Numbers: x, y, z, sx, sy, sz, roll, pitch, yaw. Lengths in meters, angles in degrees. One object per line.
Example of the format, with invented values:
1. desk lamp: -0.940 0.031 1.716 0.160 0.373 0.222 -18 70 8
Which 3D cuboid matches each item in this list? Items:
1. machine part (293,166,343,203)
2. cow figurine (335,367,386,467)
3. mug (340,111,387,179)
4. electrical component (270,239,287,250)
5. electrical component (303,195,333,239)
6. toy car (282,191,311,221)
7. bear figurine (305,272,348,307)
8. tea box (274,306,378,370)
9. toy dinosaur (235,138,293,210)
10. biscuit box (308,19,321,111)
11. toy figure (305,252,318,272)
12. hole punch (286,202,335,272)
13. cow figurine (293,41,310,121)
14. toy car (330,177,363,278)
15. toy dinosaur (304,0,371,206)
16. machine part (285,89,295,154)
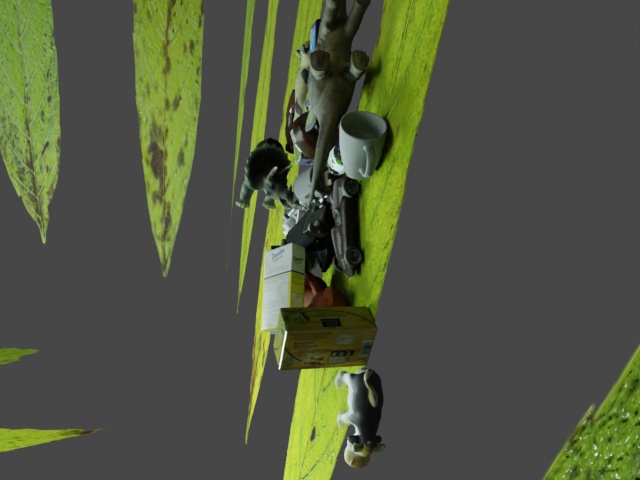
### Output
1. machine part: -0.008 -0.129 1.215 0.243 0.079 0.079 173 98 -76
2. cow figurine: 0.077 0.305 0.918 0.098 0.068 0.167 152 117 -65
3. mug: 0.077 -0.153 0.947 0.107 0.081 0.110 93 161 -51
4. electrical component: -0.107 0.040 1.551 0.048 0.075 0.119 -117 28 -56
5. electrical component: -0.004 -0.048 1.127 0.078 0.045 0.102 -21 40 39
6. toy car: -0.059 -0.100 1.433 0.201 0.056 0.073 140 136 -68
7. bear figurine: -0.014 0.145 1.144 0.196 0.132 0.120 -134 20 -73
8. tea box: 0.008 0.176 0.973 0.068 0.170 0.098 -112 30 -55
9. toy dinosaur: -0.139 -0.204 1.447 0.405 0.131 0.192 -96 24 -57
10. biscuit box: 0.011 -0.384 1.200 0.059 0.063 0.202 180 91 -74
11. toy figure: -0.039 0.054 1.264 0.154 0.058 0.064 -53 -45 -73
12. hole punch: -0.002 -0.004 1.207 0.116 0.092 0.142 -48 29 17
13. cow figurine: -0.024 -0.382 1.284 0.127 0.085 0.195 146 127 -78
14. toy car: 0.048 -0.027 1.068 0.089 0.053 0.202 154 117 -69
15. toy dinosaur: 0.023 -0.303 1.040 0.198 0.105 0.471 116 166 -70
16. machine part: -0.052 -0.312 1.424 0.179 0.056 0.179 -177 90 -74
